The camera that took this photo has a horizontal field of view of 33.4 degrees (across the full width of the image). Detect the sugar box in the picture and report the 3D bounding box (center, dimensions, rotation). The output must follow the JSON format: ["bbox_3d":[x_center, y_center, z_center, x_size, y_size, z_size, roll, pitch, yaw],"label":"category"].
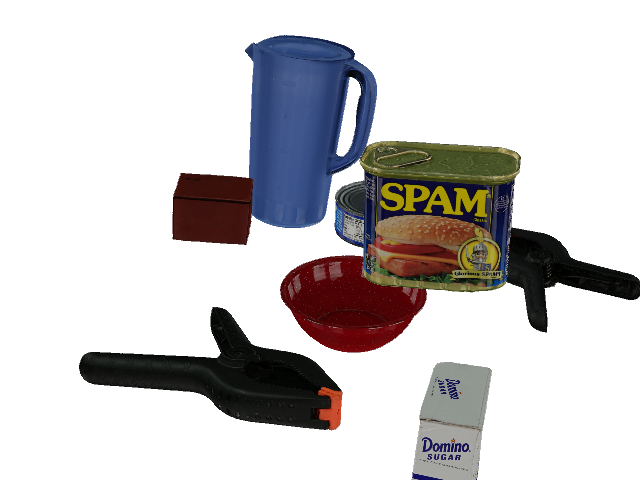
[{"bbox_3d":[0.081,0.180,0.724,0.048,0.176,0.093,7,18,11],"label":"sugar box"}]

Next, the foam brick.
[{"bbox_3d":[-0.108,-0.032,1.083,0.078,0.051,0.053,4,30,0],"label":"foam brick"}]

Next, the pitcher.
[{"bbox_3d":[-0.024,-0.142,1.415,0.144,0.243,0.149,-3,24,-21],"label":"pitcher"}]

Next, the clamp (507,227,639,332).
[{"bbox_3d":[0.232,0.029,1.059,0.120,0.039,0.171,-7,31,-14],"label":"clamp"}]

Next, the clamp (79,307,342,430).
[{"bbox_3d":[-0.064,0.102,0.862,0.210,0.036,0.164,12,20,29],"label":"clamp"}]

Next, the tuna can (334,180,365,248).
[{"bbox_3d":[0.055,-0.023,0.956,0.086,0.034,0.086,2,25,-1],"label":"tuna can"}]

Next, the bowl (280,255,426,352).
[{"bbox_3d":[0.036,0.077,1.185,0.162,0.055,0.162,1,28,-1],"label":"bowl"}]

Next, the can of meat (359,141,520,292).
[{"bbox_3d":[0.077,-0.015,0.703,0.102,0.084,0.057,5,24,11],"label":"can of meat"}]
